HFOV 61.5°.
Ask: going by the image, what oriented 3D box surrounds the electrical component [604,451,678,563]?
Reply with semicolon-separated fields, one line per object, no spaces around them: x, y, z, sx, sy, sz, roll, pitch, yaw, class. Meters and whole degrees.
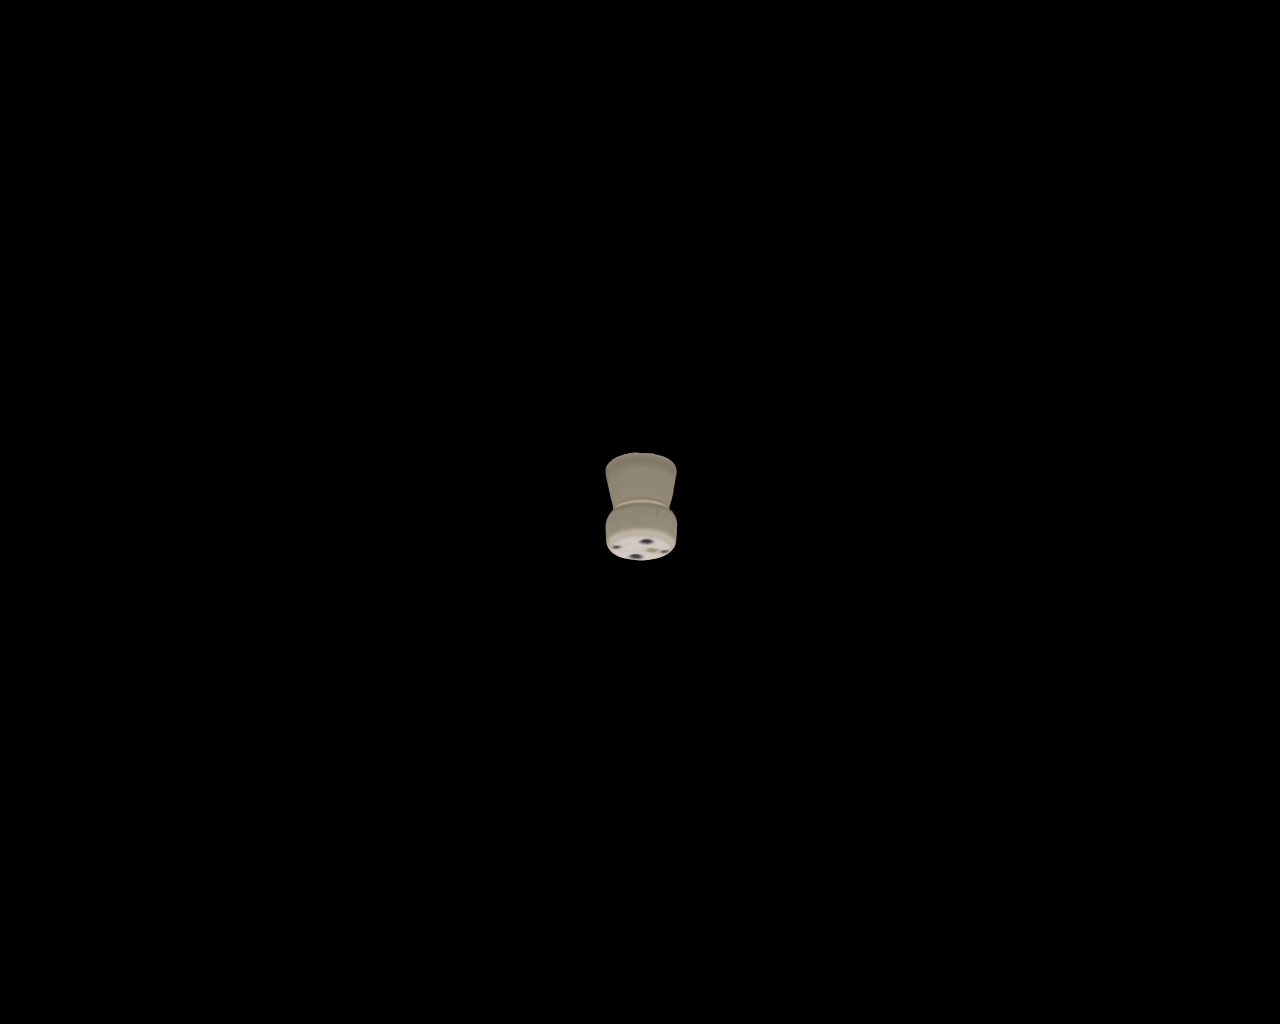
0.001;-0.003;0.650;0.045;0.055;0.044;0;-26;0;electrical component
